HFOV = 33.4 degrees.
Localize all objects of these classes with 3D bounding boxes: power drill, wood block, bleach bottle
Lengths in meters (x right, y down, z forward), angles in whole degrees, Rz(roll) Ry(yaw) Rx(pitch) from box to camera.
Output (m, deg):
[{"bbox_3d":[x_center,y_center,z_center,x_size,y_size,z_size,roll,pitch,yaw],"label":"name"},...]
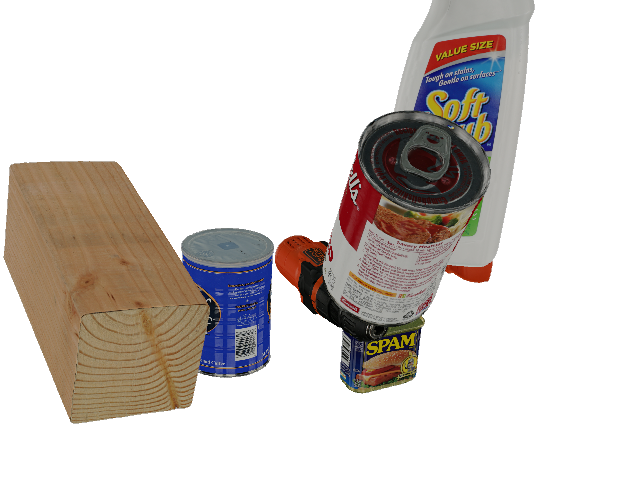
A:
[{"bbox_3d":[0.070,0.028,1.035,0.187,0.057,0.185,-14,29,-23],"label":"power drill"},{"bbox_3d":[-0.164,0.029,0.784,0.090,0.091,0.206,-3,33,-29],"label":"wood block"},{"bbox_3d":[0.096,-0.108,0.778,0.103,0.251,0.068,9,26,13],"label":"bleach bottle"}]

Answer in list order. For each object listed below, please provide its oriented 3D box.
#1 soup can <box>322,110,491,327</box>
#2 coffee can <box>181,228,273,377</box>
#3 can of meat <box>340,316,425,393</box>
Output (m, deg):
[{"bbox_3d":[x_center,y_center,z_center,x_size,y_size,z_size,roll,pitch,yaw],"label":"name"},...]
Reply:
[{"bbox_3d":[0.043,-0.009,0.565,0.068,0.068,0.102,0,-38,-14],"label":"soup can"},{"bbox_3d":[-0.106,0.069,1.207,0.103,0.140,0.103,2,22,-1],"label":"coffee can"},{"bbox_3d":[0.074,0.135,1.320,0.101,0.084,0.057,-9,29,-25],"label":"can of meat"}]
